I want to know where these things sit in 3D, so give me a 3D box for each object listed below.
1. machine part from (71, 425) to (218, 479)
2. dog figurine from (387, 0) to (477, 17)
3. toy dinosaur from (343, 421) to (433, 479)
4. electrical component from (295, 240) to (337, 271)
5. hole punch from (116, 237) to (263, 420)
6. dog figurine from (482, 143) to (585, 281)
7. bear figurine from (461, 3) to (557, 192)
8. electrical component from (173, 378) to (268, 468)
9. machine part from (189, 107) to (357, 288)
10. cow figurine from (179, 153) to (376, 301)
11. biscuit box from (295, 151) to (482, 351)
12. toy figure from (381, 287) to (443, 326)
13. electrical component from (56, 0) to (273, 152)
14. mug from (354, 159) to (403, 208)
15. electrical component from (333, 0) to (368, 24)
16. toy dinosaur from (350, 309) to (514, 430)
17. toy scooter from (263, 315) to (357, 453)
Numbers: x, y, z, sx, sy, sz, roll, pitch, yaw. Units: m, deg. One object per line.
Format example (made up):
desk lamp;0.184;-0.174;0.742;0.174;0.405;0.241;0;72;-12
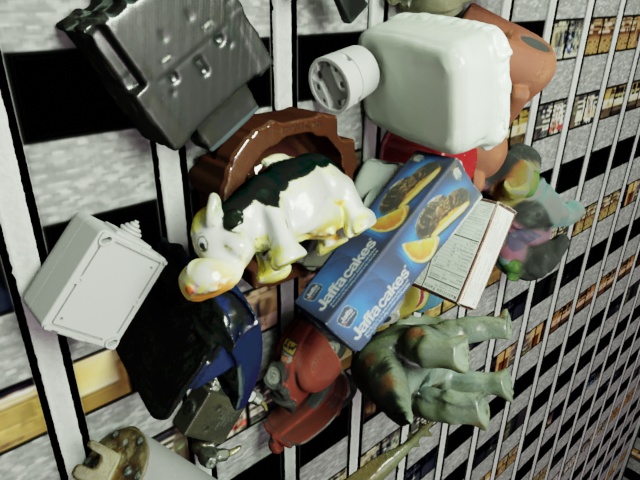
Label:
machine part;-0.153;0.254;0.534;0.079;0.079;0.243;-48;135;-16
dog figurine;0.179;-0.272;0.520;0.172;0.191;0.121;-53;136;-10
toy dinosaur;-0.054;0.365;0.609;0.471;0.105;0.198;-39;167;6
electrical component;-0.001;-0.002;0.519;0.094;0.021;0.063;5;107;-49
hole punch;-0.101;0.078;0.465;0.092;0.142;0.115;17;111;-45
dog figurine;0.291;-0.038;0.811;0.219;0.109;0.191;16;101;-43
bear figurine;0.194;-0.164;0.664;0.120;0.132;0.195;-71;-175;-45
electrical component;-0.105;0.186;0.570;0.102;0.045;0.078;-55;138;-10
machine part;-0.039;-0.043;0.517;0.179;0.056;0.179;-23;125;-37
cow figurine;-0.044;-0.018;0.422;0.167;0.068;0.098;-23;83;-37
biscuit box;0.067;0.008;0.520;0.202;0.063;0.059;-51;126;-9
toy figure;0.102;0.055;0.674;0.180;0.089;0.082;-14;106;-40
electrical component;-0.104;-0.136;0.407;0.115;0.058;0.134;-47;135;-15
mug;0.060;-0.035;0.594;0.109;0.081;0.107;-17;119;-67
electrical component;-0.002;-0.247;0.459;0.075;0.048;0.119;-52;137;-12
toy dinosaur;0.110;0.148;0.633;0.404;0.192;0.131;12;71;-55
toy scooter;-0.021;0.175;0.628;0.135;0.075;0.183;-41;137;-25
